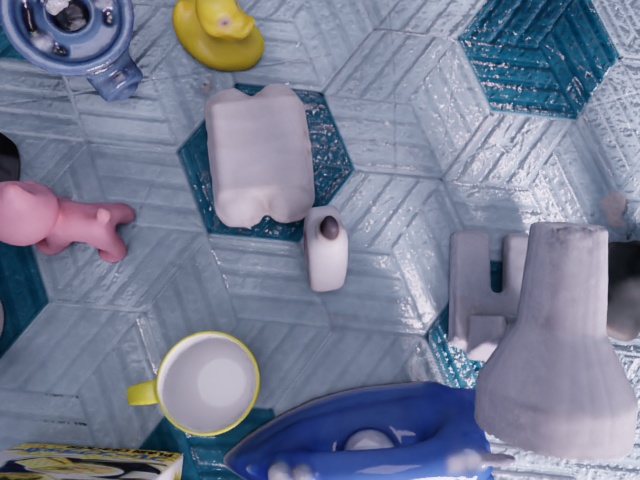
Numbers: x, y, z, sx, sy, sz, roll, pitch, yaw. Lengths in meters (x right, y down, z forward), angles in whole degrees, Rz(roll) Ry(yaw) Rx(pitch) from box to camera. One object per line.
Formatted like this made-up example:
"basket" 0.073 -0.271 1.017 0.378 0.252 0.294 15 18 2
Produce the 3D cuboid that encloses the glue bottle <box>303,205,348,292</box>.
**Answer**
"glue bottle" 0.005 0.002 0.528 0.037 0.173 0.078 -9 79 -4

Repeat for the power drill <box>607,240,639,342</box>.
"power drill" 0.327 0.039 0.520 0.075 0.208 0.230 31 79 4

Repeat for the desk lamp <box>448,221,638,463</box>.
"desk lamp" 0.183 0.072 0.503 0.118 0.213 0.203 3 79 -2

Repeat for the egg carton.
"egg carton" -0.061 -0.088 0.595 0.107 0.069 0.150 -8 79 -5

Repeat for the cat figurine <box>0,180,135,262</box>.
"cat figurine" -0.257 -0.023 0.547 0.128 0.117 0.067 4 78 -2

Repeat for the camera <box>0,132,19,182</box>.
"camera" -0.386 -0.114 0.566 0.143 0.101 0.137 4 79 -2

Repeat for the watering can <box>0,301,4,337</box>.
"watering can" -0.356 0.068 0.484 0.173 0.194 0.101 13 78 0

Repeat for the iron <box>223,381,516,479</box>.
"iron" 0.037 0.195 0.507 0.258 0.141 0.118 -5 79 -4

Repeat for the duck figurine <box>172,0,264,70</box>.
"duck figurine" -0.112 -0.236 0.613 0.104 0.086 0.077 26 79 2

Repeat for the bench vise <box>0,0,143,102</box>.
"bench vise" -0.273 -0.243 0.537 0.207 0.219 0.121 32 79 4
